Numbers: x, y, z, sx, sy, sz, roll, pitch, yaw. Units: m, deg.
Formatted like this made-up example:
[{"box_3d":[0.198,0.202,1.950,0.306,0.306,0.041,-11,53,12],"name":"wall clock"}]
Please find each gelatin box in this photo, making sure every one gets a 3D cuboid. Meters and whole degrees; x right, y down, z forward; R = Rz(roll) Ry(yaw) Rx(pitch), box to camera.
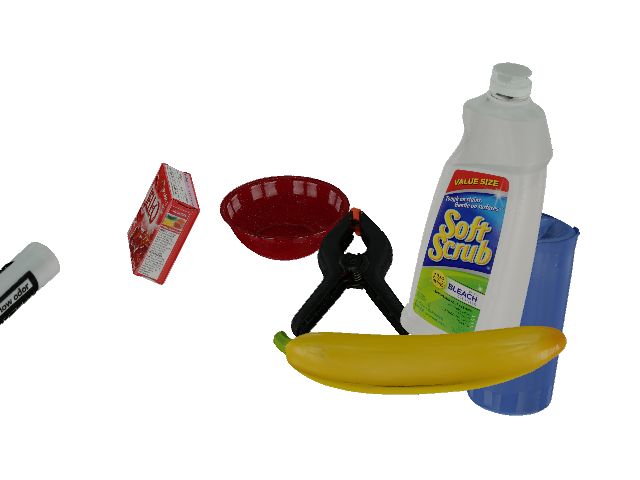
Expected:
[{"box_3d":[-0.133,-0.016,0.893,0.030,0.073,0.089,23,17,-22],"name":"gelatin box"}]

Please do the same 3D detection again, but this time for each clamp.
[{"box_3d":[0.044,0.037,1.105,0.120,0.171,0.039,9,-39,8],"name":"clamp"}]

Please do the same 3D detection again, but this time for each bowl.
[{"box_3d":[-0.044,-0.021,1.337,0.162,0.055,0.162,-1,31,0],"name":"bowl"}]

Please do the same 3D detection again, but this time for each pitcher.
[{"box_3d":[0.234,0.091,1.326,0.149,0.243,0.144,7,19,16],"name":"pitcher"}]

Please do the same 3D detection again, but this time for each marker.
[{"box_3d":[-0.158,0.043,0.459,0.020,0.020,0.121,0,36,39],"name":"marker"}]

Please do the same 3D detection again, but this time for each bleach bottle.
[{"box_3d":[0.128,-0.023,0.860,0.103,0.251,0.067,30,39,35],"name":"bleach bottle"}]

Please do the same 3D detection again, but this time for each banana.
[{"box_3d":[0.062,0.073,0.695,0.198,0.037,0.069,1,27,7],"name":"banana"}]
